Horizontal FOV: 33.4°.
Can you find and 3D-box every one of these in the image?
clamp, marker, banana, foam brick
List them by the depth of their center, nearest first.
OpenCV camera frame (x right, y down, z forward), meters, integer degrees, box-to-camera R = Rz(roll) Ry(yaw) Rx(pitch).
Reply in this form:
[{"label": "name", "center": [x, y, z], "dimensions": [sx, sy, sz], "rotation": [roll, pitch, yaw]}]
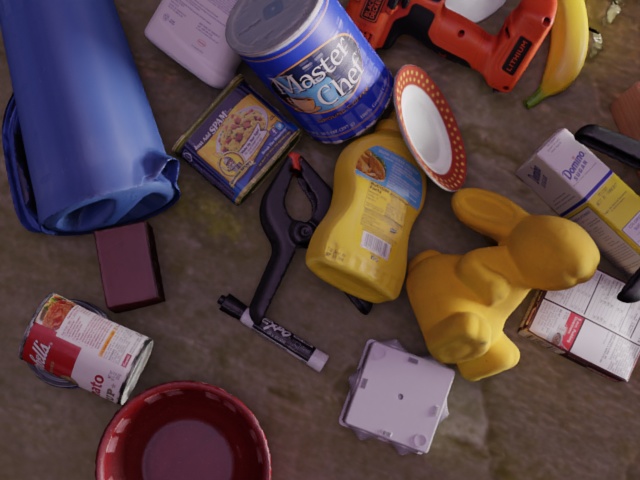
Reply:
[{"label": "clamp", "center": [0.338, -0.051, 0.964], "dimensions": [0.210, 0.036, 0.164], "rotation": [-19, 84, -6]}, {"label": "foam brick", "center": [-0.182, 0.026, 1.024], "dimensions": [0.051, 0.053, 0.078], "rotation": [-11, 83, -3]}, {"label": "marker", "center": [-0.047, 0.089, 1.036], "dimensions": [0.121, 0.020, 0.020], "rotation": [32, 82, 3]}, {"label": "clamp", "center": [-0.007, 0.001, 1.040], "dimensions": [0.120, 0.039, 0.171], "rotation": [5, 79, -17]}, {"label": "banana", "center": [0.234, -0.233, 1.078], "dimensions": [0.069, 0.037, 0.198], "rotation": [-3, 82, -3]}]

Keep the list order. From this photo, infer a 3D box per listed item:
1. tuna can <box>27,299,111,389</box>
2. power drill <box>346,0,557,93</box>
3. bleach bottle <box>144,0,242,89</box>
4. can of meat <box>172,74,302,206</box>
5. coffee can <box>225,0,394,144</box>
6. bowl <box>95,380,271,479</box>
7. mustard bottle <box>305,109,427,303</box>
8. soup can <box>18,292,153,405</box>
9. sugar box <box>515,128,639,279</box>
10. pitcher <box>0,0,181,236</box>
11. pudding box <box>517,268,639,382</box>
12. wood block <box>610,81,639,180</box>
[{"label": "tuna can", "center": [-0.239, 0.100, 1.021], "dimensions": [0.086, 0.034, 0.086], "rotation": [0, 82, -2]}, {"label": "power drill", "center": [0.126, -0.232, 1.018], "dimensions": [0.187, 0.185, 0.057], "rotation": [22, 47, -3]}, {"label": "bleach bottle", "center": [-0.062, -0.274, 1.017], "dimensions": [0.102, 0.068, 0.251], "rotation": [37, 106, 4]}, {"label": "can of meat", "center": [-0.079, -0.096, 1.042], "dimensions": [0.084, 0.057, 0.102], "rotation": [41, 84, 2]}, {"label": "coffee can", "center": [-0.007, -0.171, 0.996], "dimensions": [0.103, 0.140, 0.103], "rotation": [-20, 49, 24]}, {"label": "bowl", "center": [-0.126, 0.213, 0.998], "dimensions": [0.162, 0.055, 0.162], "rotation": [0, 82, -2]}, {"label": "mustard bottle", "center": [0.055, -0.043, 1.023], "dimensions": [0.096, 0.058, 0.191], "rotation": [28, 66, -24]}, {"label": "soup can", "center": [-0.211, 0.099, 0.969], "dimensions": [0.102, 0.068, 0.068], "rotation": [25, 82, 1]}, {"label": "sugar box", "center": [0.273, -0.027, 1.023], "dimensions": [0.048, 0.093, 0.176], "rotation": [-43, 86, -7]}, {"label": "pitcher", "center": [-0.235, -0.129, 1.015], "dimensions": [0.149, 0.145, 0.243], "rotation": [-14, 79, -16]}, {"label": "pudding box", "center": [0.263, 0.075, 1.037], "dimensions": [0.113, 0.039, 0.090], "rotation": [27, 83, 1]}, {"label": "wood block", "center": [0.371, -0.062, 1.033], "dimensions": [0.090, 0.090, 0.206], "rotation": [-19, 83, -5]}]
